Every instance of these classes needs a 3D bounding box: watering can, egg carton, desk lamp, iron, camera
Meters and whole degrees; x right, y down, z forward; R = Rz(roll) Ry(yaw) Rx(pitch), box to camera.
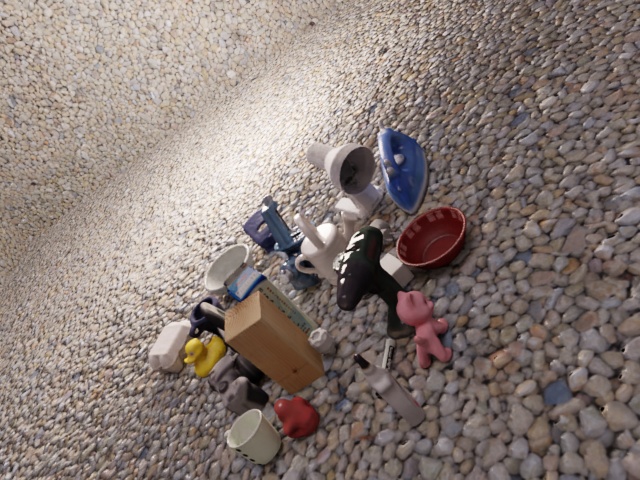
[{"bbox_3d":[0.011,0.004,1.313,0.173,0.195,0.100,-49,32,-10],"label":"watering can"},{"bbox_3d":[-0.393,0.287,1.542,0.107,0.070,0.150,-14,41,39],"label":"egg carton"},{"bbox_3d":[0.066,-0.155,1.430,0.118,0.214,0.202,-50,32,-13],"label":"desk lamp"},{"bbox_3d":[0.187,-0.185,1.401,0.118,0.142,0.258,-28,34,23],"label":"iron"},{"bbox_3d":[-0.165,0.292,1.247,0.137,0.101,0.142,-46,31,-6],"label":"camera"}]

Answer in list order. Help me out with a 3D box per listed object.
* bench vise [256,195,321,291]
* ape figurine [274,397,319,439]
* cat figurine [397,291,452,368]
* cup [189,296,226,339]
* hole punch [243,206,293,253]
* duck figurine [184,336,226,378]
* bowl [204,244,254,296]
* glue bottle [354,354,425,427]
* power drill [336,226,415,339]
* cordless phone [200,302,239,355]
[{"bbox_3d":[-0.068,0.001,1.381,0.121,0.220,0.207,-32,32,16],"label":"bench vise"},{"bbox_3d":[-0.051,0.329,1.081,0.075,0.092,0.078,0,50,48],"label":"ape figurine"},{"bbox_3d":[0.177,0.146,1.025,0.067,0.118,0.127,-27,34,23],"label":"cat figurine"},{"bbox_3d":[-0.279,0.216,1.475,0.091,0.095,0.118,-7,45,44],"label":"cup"},{"bbox_3d":[-0.151,-0.034,1.644,0.109,0.091,0.100,-46,31,-6],"label":"hole punch"},{"bbox_3d":[-0.292,0.277,1.423,0.077,0.086,0.105,11,60,53],"label":"duck figurine"},{"bbox_3d":[-0.241,0.096,1.601,0.167,0.075,0.167,-29,33,22],"label":"bowl"},{"bbox_3d":[0.106,0.237,0.938,0.037,0.174,0.078,-44,31,-2],"label":"glue bottle"},{"bbox_3d":[0.109,0.090,1.082,0.075,0.209,0.229,-24,35,28],"label":"power drill"},{"bbox_3d":[-0.217,0.188,1.352,0.094,0.185,0.147,-46,31,-7],"label":"cordless phone"}]
